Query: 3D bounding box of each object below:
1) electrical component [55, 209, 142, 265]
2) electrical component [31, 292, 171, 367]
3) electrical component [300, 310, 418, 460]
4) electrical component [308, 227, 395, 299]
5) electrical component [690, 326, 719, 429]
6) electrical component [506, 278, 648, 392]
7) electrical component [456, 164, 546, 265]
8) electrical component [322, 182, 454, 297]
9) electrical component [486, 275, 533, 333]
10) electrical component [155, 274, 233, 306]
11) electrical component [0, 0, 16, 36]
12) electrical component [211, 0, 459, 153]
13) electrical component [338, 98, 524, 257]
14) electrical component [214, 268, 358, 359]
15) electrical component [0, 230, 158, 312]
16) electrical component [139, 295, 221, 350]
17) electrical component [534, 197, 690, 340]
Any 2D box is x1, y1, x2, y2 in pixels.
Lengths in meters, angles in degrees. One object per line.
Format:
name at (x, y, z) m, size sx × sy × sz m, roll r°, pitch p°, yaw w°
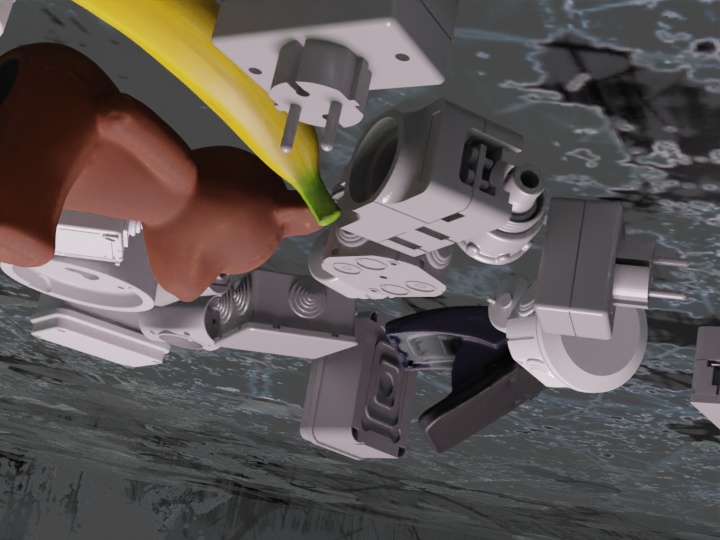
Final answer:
electrical component at (-0.180, -0.044, 0.678) m, size 0.096 × 0.061 × 0.061 m, roll 7°, pitch 162°, yaw -9°
electrical component at (-0.234, 0.045, 0.985) m, size 0.113 × 0.057 × 0.078 m, roll 23°, pitch 159°, yaw -32°
electrical component at (0.001, 0.096, 0.898) m, size 0.057 × 0.113 × 0.078 m, roll -7°, pitch 155°, yaw 39°
electrical component at (0.000, 0.000, 0.719) m, size 0.040 × 0.040 × 0.078 m, roll -3°, pitch 158°, yaw 38°
electrical component at (0.298, 0.084, 0.750) m, size 0.089 × 0.061 × 0.150 m, roll -1°, pitch 159°, yaw 34°
electrical component at (0.137, 0.038, 0.683) m, size 0.080 × 0.080 × 0.051 m, roll 19°, pitch 167°, yaw -21°
electrical component at (0.077, -0.034, 0.559) m, size 0.048 × 0.048 × 0.062 m, roll 15°, pitch 156°, yaw -9°
electrical component at (0.018, -0.019, 0.630) m, size 0.080 × 0.051 × 0.080 m, roll 11°, pitch 163°, yaw 3°
electrical component at (0.123, 0.032, 0.737) m, size 0.078 × 0.040 × 0.040 m, roll 25°, pitch 159°, yaw -35°
electrical component at (-0.130, 0.003, 0.817) m, size 0.065 × 0.044 × 0.044 m, roll -6°, pitch 156°, yaw 32°
electrical component at (-0.169, -0.108, 0.459) m, size 0.035 × 0.061 × 0.035 m, roll 11°, pitch 162°, yaw 3°
electrical component at (-0.013, -0.080, 0.419) m, size 0.083 × 0.075 × 0.047 m, roll 1°, pitch 160°, yaw 31°
electrical component at (0.030, -0.045, 0.541) m, size 0.056 × 0.050 × 0.089 m, roll 20°, pitch 161°, yaw -25°
electrical component at (-0.057, 0.034, 0.831) m, size 0.100 × 0.048 × 0.100 m, roll 10°, pitch 165°, yaw -23°
electrical component at (-0.191, -0.016, 0.759) m, size 0.108 × 0.060 × 0.108 m, roll 11°, pitch 162°, yaw 3°
electrical component at (-0.142, 0.049, 0.955) m, size 0.077 × 0.044 × 0.079 m, roll 0°, pitch 159°, yaw 34°
electrical component at (0.140, 0.001, 0.588) m, size 0.077 × 0.065 × 0.047 m, roll 6°, pitch 162°, yaw 18°
